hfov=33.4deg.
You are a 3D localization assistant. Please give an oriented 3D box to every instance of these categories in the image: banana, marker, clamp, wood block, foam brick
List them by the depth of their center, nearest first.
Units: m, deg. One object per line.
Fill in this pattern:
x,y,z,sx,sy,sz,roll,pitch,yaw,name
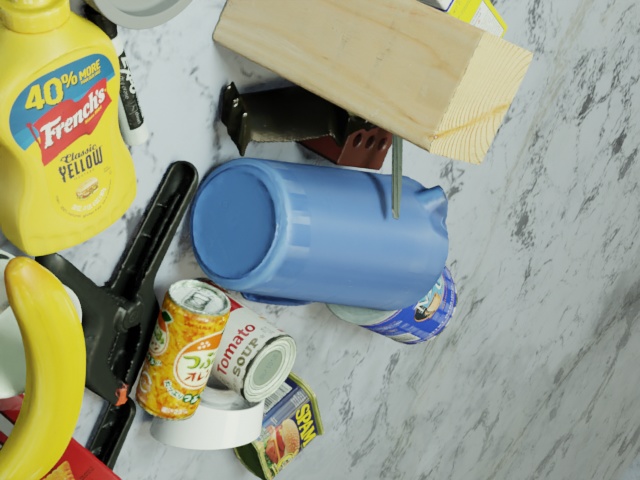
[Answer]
-0.180,0.093,0.680,0.069,0.037,0.198,-19,134,-51,banana
-0.139,-0.115,0.732,0.020,0.020,0.121,-42,146,-27,marker
0.035,-0.141,0.781,0.090,0.206,0.090,4,114,-58,wood block
-0.164,0.052,0.822,0.164,0.036,0.210,-32,145,-52,clamp
-0.199,0.210,0.921,0.120,0.039,0.171,-35,148,-27,clamp
0.027,-0.098,0.963,0.078,0.051,0.053,-1,117,-56,foam brick

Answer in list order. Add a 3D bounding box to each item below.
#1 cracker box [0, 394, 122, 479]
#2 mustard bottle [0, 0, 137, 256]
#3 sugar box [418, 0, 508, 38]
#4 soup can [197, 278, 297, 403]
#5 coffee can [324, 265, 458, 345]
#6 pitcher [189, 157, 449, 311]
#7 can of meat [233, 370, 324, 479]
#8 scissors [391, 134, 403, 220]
-0.206,0.215,0.735,0.164,0.214,0.072,-48,147,-18,cracker box
-0.169,-0.086,0.673,0.096,0.058,0.192,-32,141,-32,mustard bottle
0.089,-0.216,0.908,0.048,0.093,0.176,-60,151,-1,sugar box
-0.079,0.087,0.923,0.068,0.102,0.068,-37,144,-33,soup can
0.074,0.049,1.117,0.103,0.103,0.140,-60,151,1,coffee can
-0.006,0.001,0.945,0.242,0.145,0.149,7,98,-54,pitcher
-0.048,0.194,1.116,0.083,0.058,0.102,-41,145,-24,can of meat
0.062,-0.122,0.934,0.096,0.016,0.201,57,33,-41,scissors
